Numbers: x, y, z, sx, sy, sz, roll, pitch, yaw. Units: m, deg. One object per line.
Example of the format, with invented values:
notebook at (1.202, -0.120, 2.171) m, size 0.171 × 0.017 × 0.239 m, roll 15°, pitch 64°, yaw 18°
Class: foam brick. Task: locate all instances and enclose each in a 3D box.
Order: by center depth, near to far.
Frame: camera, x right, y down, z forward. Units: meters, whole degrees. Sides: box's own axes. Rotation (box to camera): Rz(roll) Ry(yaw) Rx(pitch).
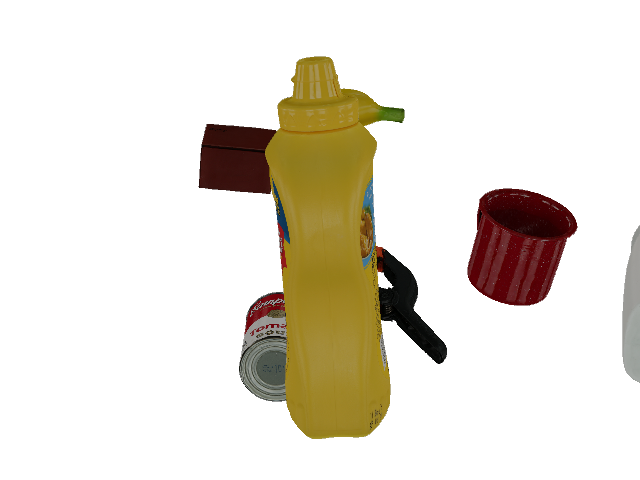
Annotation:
foam brick at (-0.085, -0.086, 1.116) m, size 0.078 × 0.051 × 0.053 m, roll 5°, pitch 31°, yaw -2°

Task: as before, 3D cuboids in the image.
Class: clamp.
clamp at (0.082, 0.077, 1.193) m, size 0.120 × 0.171 × 0.039 m, roll 7°, pitch -42°, yaw 1°

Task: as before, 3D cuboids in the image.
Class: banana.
banana at (0.001, -0.075, 0.832) m, size 0.070 × 0.037 × 0.197 m, roll 18°, pitch 39°, yaw 19°

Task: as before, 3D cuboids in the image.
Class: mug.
mug at (0.182, 0.002, 1.024) m, size 0.093 × 0.081 × 0.117 m, roll -6°, pitch 35°, yaw -25°

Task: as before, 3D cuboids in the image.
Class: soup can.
soup can at (-0.041, 0.100, 1.010) m, size 0.068 × 0.068 × 0.102 m, roll 0°, pitch 21°, yaw 1°

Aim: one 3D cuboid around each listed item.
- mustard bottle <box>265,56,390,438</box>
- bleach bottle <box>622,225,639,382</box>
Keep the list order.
mustard bottle at (0.004, 0.000, 0.561) m, size 0.058 × 0.192 × 0.096 m, roll -2°, pitch 18°, yaw 4°
bleach bottle at (0.271, 0.030, 0.763) m, size 0.103 × 0.068 × 0.250 m, roll 8°, pitch 21°, yaw 16°
